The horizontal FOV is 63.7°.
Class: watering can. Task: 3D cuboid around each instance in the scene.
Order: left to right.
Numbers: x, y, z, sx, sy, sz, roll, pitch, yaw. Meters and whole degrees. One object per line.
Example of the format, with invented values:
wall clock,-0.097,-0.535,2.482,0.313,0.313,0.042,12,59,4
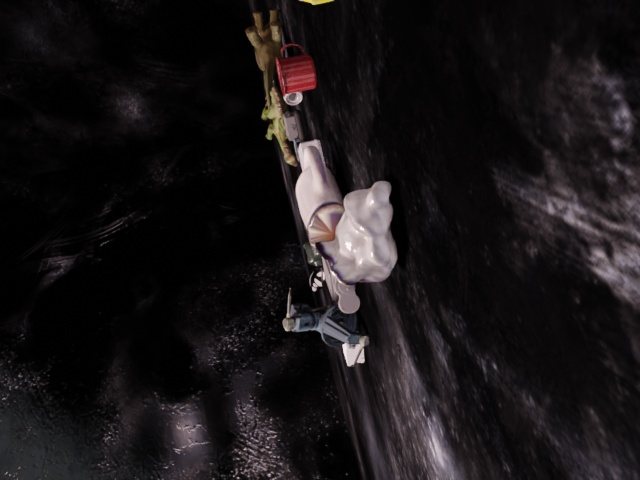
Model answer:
watering can,0.004,-0.062,1.241,0.339,0.104,0.229,85,170,-49

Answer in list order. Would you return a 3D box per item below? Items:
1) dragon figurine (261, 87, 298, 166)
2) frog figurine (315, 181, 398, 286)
dragon figurine,-0.149,-0.477,1.999,0.247,0.122,0.402,-126,21,-56
frog figurine,0.076,-0.018,0.778,0.157,0.122,0.140,-60,15,22
